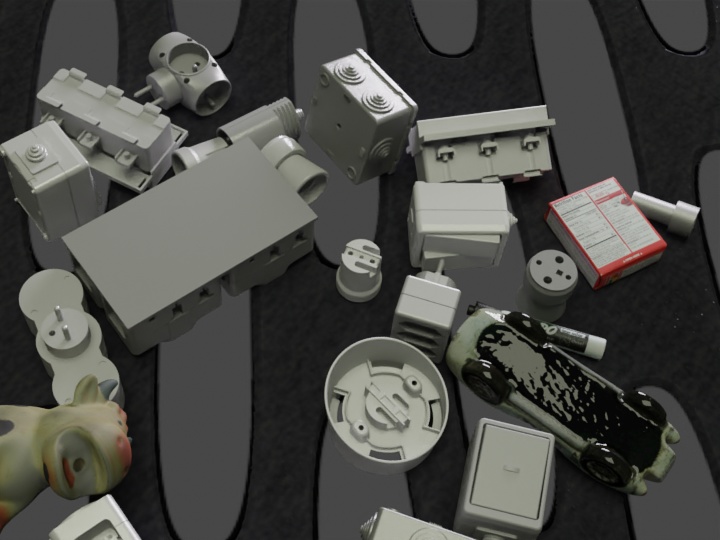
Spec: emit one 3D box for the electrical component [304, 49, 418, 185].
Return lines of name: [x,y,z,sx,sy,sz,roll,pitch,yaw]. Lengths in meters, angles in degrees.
electrical component: [-0.002,-0.138,0.987,0.048,0.099,0.099,-26,63,-33]

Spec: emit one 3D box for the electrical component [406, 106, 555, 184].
electrical component: [0.112,-0.110,0.993,0.121,0.079,0.063,-8,89,-9]

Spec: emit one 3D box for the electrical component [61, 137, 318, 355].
electrical component: [-0.143,-0.020,0.926,0.186,0.060,0.105,-32,66,-21]

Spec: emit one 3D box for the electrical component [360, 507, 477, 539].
electrical component: [0.046,0.211,0.778,0.100,0.099,0.048,18,72,7]

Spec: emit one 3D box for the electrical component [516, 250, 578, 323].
electrical component: [0.162,0.014,0.930,0.045,0.055,0.045,2,59,-3]

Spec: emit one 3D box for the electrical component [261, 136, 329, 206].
electrical component: [-0.062,-0.090,0.984,0.045,0.045,0.055,-35,67,-22]

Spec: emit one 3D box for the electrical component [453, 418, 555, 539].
electrical component: [0.111,0.170,0.829,0.062,0.061,0.096,13,59,4]

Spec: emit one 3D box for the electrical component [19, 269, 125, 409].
electrical component: [-0.235,0.055,0.866,0.052,0.073,0.138,-21,63,-16]

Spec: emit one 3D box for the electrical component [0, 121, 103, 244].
electrical component: [-0.266,-0.082,0.933,0.061,0.096,0.061,-32,66,-23]

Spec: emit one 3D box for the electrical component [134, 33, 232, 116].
electrical component: [-0.178,-0.179,1.030,0.079,0.044,0.077,-35,67,-22]

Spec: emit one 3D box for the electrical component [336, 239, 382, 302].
electrical component: [0.000,0.000,0.933,0.040,0.046,0.040,2,59,-3]

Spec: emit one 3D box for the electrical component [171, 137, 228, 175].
electrical component: [-0.144,-0.098,0.987,0.046,0.040,0.040,-26,64,-24]

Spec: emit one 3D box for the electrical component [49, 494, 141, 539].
electrical component: [-0.185,0.203,0.770,0.050,0.089,0.055,-32,66,-21]

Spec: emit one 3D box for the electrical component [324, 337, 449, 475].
electrical component: [0.020,0.111,0.856,0.099,0.064,0.099,2,59,-3]

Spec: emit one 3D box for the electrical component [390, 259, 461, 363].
electrical component: [0.059,0.027,0.909,0.047,0.065,0.076,16,59,6]

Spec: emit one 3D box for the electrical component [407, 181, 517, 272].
electrical component: [0.093,-0.036,0.952,0.096,0.061,0.061,0,59,-4]

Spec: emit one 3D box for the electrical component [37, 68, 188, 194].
electrical component: [-0.232,-0.131,0.986,0.121,0.063,0.078,26,60,11]

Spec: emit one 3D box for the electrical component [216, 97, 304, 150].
electrical component: [-0.089,-0.130,1.007,0.081,0.043,0.043,-30,65,-20]
